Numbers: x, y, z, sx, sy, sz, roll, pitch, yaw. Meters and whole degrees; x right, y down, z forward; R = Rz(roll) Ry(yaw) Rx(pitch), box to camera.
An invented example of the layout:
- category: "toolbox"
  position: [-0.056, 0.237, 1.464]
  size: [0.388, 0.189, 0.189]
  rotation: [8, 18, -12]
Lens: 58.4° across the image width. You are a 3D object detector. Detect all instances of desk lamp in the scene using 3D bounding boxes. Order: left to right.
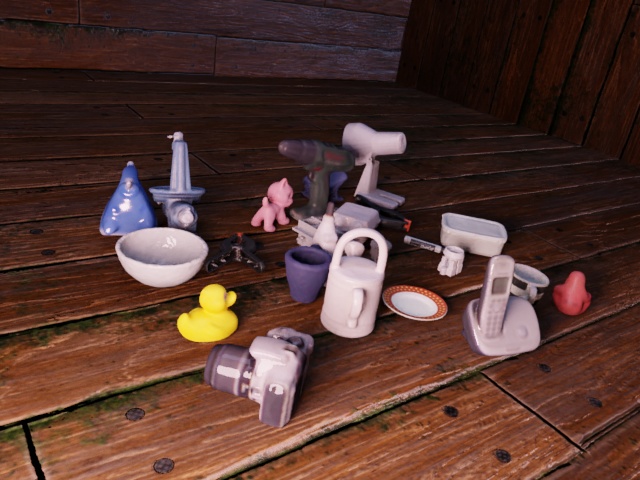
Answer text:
- category: "desk lamp"
  position: [0.157, -0.219, 1.642]
  size: [0.202, 0.213, 0.118]
  rotation: [19, 26, 21]

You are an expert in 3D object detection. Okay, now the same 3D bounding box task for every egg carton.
- category: "egg carton"
  position: [0.083, -0.039, 1.401]
  size: [0.107, 0.069, 0.150]
  rotation: [17, 25, 15]

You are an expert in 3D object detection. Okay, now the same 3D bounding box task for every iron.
- category: "iron"
  position: [-0.422, -0.104, 1.269]
  size: [0.119, 0.141, 0.257]
  rotation: [1, 26, -19]

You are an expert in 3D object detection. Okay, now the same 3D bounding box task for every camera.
- category: "camera"
  position: [-0.088, 0.178, 0.832]
  size: [0.136, 0.101, 0.143]
  rotation: [13, 25, 7]

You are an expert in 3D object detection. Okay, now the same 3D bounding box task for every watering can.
- category: "watering can"
  position: [0.061, 0.063, 1.023]
  size: [0.101, 0.194, 0.172]
  rotation: [-2, 27, -24]

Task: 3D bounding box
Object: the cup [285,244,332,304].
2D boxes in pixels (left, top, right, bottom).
- category: "cup"
  position: [-0.024, 0.066, 1.105]
  size: [0.091, 0.095, 0.118]
  rotation: [12, 25, 5]

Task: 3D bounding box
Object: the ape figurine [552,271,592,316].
- category: "ape figurine"
  position: [0.542, 0.109, 1.222]
  size: [0.077, 0.092, 0.076]
  rotation: [22, 27, 26]

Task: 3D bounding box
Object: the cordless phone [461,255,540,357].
- category: "cordless phone"
  position: [0.339, 0.113, 1.027]
  size: [0.148, 0.185, 0.094]
  rotation: [-3, 27, -24]

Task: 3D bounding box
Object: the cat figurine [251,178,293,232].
- category: "cat figurine"
  position: [-0.108, -0.095, 1.394]
  size: [0.067, 0.118, 0.128]
  rotation: [19, 26, 20]

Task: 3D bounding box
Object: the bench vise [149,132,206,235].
- category: "bench vise"
  position: [-0.290, -0.110, 1.237]
  size: [0.122, 0.220, 0.206]
  rotation: [-12, 32, -38]

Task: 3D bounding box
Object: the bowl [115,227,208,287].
- category: "bowl"
  position: [-0.297, 0.042, 1.081]
  size: [0.167, 0.075, 0.167]
  rotation: [8, 25, -3]

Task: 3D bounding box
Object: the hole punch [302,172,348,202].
- category: "hole punch"
  position: [0.013, -0.157, 1.603]
  size: [0.101, 0.091, 0.108]
  rotation: [-11, 32, -37]

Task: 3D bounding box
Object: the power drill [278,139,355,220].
- category: "power drill"
  position: [-0.016, -0.155, 1.446]
  size: [0.230, 0.208, 0.075]
  rotation: [-11, 31, -37]

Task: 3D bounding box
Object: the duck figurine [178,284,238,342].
- category: "duck figurine"
  position: [-0.183, 0.115, 0.951]
  size: [0.105, 0.086, 0.077]
  rotation: [-9, 31, -35]

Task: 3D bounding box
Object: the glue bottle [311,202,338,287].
- category: "glue bottle"
  position: [0.011, 0.004, 1.156]
  size: [0.037, 0.173, 0.078]
  rotation: [-4, 28, -26]
